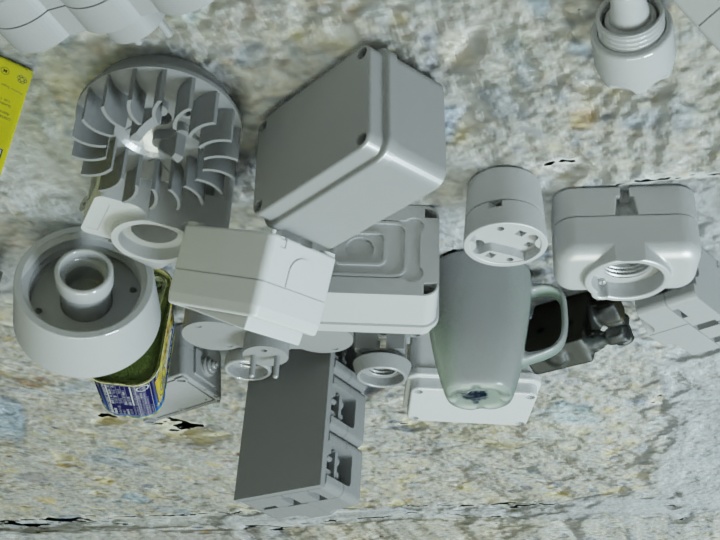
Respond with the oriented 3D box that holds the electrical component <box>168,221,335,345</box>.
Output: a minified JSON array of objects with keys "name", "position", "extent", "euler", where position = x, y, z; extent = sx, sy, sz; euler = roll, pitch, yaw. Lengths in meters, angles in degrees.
[{"name":"electrical component","position":[-0.074,0.008,0.680],"extent":[0.096,0.061,0.062],"euler":[7,170,40]}]

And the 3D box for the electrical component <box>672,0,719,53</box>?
[{"name":"electrical component","position":[0.173,-0.154,0.491],"extent":[0.075,0.083,0.047],"euler":[48,142,1]}]

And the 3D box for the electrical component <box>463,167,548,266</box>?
[{"name":"electrical component","position":[0.097,-0.036,0.719],"extent":[0.055,0.047,0.055],"euler":[2,150,1]}]

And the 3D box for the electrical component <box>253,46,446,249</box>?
[{"name":"electrical component","position":[-0.008,-0.071,0.638],"extent":[0.057,0.078,0.113],"euler":[23,145,-35]}]

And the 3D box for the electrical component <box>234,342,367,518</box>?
[{"name":"electrical component","position":[-0.045,0.127,0.913],"extent":[0.089,0.150,0.062],"euler":[-16,144,30]}]

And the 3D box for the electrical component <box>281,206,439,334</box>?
[{"name":"electrical component","position":[0.000,0.000,0.761],"extent":[0.113,0.078,0.057],"euler":[2,147,2]}]

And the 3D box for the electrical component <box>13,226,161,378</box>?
[{"name":"electrical component","position":[-0.200,0.017,0.785],"extent":[0.108,0.108,0.060],"euler":[7,144,-6]}]

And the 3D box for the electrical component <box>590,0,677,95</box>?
[{"name":"electrical component","position":[0.142,-0.126,0.563],"extent":[0.043,0.043,0.062],"euler":[-6,147,16]}]

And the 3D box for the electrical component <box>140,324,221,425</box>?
[{"name":"electrical component","position":[-0.167,0.088,0.953],"extent":[0.096,0.061,0.061],"euler":[-19,144,20]}]

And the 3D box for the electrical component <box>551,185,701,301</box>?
[{"name":"electrical component","position":[0.180,-0.018,0.731],"extent":[0.095,0.059,0.053],"euler":[-1,150,7]}]

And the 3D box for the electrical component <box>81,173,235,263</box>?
[{"name":"electrical component","position":[-0.135,-0.042,0.722],"extent":[0.089,0.055,0.050],"euler":[15,148,-20]}]

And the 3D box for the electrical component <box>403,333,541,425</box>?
[{"name":"electrical component","position":[0.096,0.094,0.935],"extent":[0.113,0.057,0.078],"euler":[3,150,0]}]

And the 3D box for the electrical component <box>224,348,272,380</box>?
[{"name":"electrical component","position":[-0.093,0.065,0.914],"extent":[0.040,0.046,0.040],"euler":[2,150,1]}]

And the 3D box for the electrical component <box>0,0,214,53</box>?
[{"name":"electrical component","position":[-0.124,-0.142,0.551],"extent":[0.138,0.052,0.073],"euler":[-9,148,20]}]

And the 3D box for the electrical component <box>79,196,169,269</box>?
[{"name":"electrical component","position":[-0.162,-0.030,0.760],"extent":[0.040,0.040,0.078],"euler":[-24,140,39]}]

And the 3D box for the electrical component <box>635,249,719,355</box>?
[{"name":"electrical component","position":[0.245,0.023,0.805],"extent":[0.056,0.050,0.089],"euler":[-23,141,37]}]

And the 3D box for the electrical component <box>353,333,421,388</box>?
[{"name":"electrical component","position":[0.019,0.064,0.893],"extent":[0.066,0.055,0.048],"euler":[0,150,5]}]

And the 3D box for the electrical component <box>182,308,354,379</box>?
[{"name":"electrical component","position":[-0.074,0.053,0.864],"extent":[0.138,0.073,0.052],"euler":[1,150,3]}]
